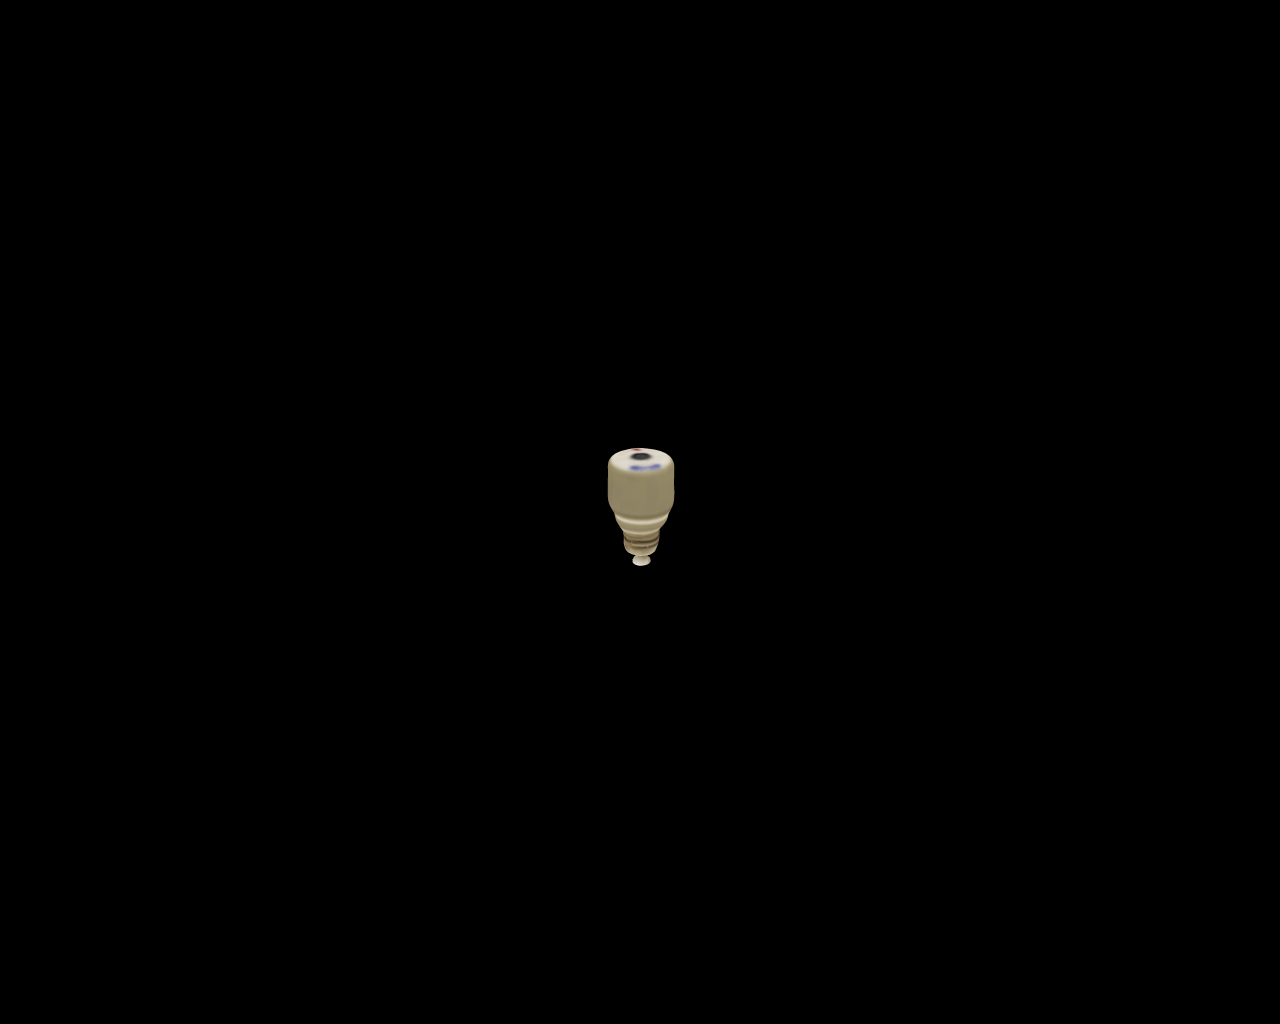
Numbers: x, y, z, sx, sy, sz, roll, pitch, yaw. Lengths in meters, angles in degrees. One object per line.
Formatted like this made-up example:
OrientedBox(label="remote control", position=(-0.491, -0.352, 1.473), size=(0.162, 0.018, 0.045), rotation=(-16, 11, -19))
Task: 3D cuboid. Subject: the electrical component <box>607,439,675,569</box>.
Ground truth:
OrientedBox(label="electrical component", position=(0.001, -0.003, 0.650), size=(0.040, 0.078, 0.040), rotation=(0, 25, 0))
